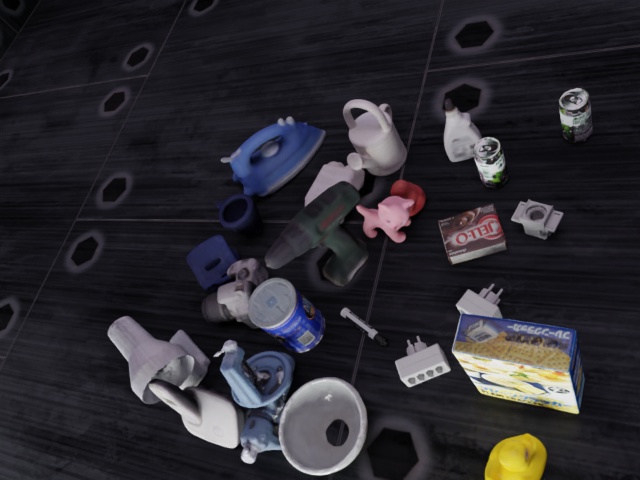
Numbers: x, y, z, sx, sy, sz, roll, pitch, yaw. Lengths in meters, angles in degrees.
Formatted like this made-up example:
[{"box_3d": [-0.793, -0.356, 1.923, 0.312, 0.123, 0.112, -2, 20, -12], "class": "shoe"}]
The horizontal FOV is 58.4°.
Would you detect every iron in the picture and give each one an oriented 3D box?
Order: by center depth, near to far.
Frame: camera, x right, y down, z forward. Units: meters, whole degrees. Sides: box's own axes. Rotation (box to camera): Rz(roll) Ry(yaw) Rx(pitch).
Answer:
[{"box_3d": [-0.114, -0.224, 1.391, 0.258, 0.142, 0.118, -39, 51, 1], "class": "iron"}]

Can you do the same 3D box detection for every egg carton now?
[{"box_3d": [0.034, -0.106, 1.286, 0.107, 0.070, 0.150, 16, 69, 34], "class": "egg carton"}]

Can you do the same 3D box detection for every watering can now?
[{"box_3d": [0.113, -0.226, 1.240, 0.100, 0.195, 0.173, -10, 56, 22], "class": "watering can"}]

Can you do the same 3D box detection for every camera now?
[{"box_3d": [-0.188, 0.120, 1.240, 0.136, 0.101, 0.143, -15, 55, 19], "class": "camera"}]

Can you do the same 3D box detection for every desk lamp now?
[{"box_3d": [-0.323, 0.243, 1.160, 0.118, 0.214, 0.202, -49, 51, -7], "class": "desk lamp"}]

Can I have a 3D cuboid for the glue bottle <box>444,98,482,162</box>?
[{"box_3d": [0.281, -0.228, 1.167, 0.078, 0.174, 0.037, -12, 56, 21], "class": "glue bottle"}]

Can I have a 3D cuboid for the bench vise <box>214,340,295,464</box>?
[{"box_3d": [-0.110, 0.277, 1.022, 0.121, 0.220, 0.207, -21, 53, 15], "class": "bench vise"}]

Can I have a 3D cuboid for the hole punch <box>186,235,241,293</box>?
[{"box_3d": [-0.235, 0.057, 1.310, 0.108, 0.091, 0.101, -35, 51, 4], "class": "hole punch"}]

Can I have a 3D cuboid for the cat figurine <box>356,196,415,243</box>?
[{"box_3d": [0.134, -0.053, 1.169, 0.127, 0.118, 0.067, 8, 65, 31], "class": "cat figurine"}]

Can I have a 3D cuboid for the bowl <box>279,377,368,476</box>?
[{"box_3d": [0.016, 0.335, 1.015, 0.167, 0.075, 0.167, -13, 55, 20], "class": "bowl"}]

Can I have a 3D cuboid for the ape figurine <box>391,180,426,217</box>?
[{"box_3d": [0.176, -0.094, 1.190, 0.076, 0.092, 0.077, -17, 54, 18], "class": "ape figurine"}]

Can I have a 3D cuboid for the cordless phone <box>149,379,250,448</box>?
[{"box_3d": [-0.231, 0.319, 1.082, 0.147, 0.186, 0.094, 5, 63, 30], "class": "cordless phone"}]

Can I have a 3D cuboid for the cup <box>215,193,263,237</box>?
[{"box_3d": [-0.187, -0.052, 1.351, 0.117, 0.095, 0.092, 18, 70, 35], "class": "cup"}]

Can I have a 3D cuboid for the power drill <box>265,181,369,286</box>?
[{"box_3d": [0.010, 0.004, 1.139, 0.075, 0.209, 0.230, 29, 77, 38], "class": "power drill"}]

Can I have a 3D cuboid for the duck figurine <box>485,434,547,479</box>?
[{"box_3d": [0.291, 0.334, 0.864, 0.104, 0.086, 0.077, -42, 51, -2], "class": "duck figurine"}]
